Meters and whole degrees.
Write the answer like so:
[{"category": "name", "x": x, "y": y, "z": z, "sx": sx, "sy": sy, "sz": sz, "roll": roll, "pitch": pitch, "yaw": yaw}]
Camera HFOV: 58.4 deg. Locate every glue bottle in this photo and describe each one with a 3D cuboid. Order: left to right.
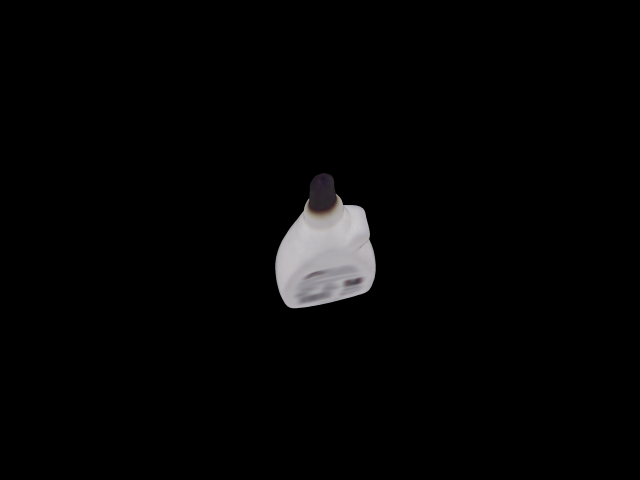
[{"category": "glue bottle", "x": 0.004, "y": 0.001, "z": 0.400, "sx": 0.078, "sy": 0.173, "sz": 0.037, "roll": -11, "pitch": 66, "yaw": -4}]
